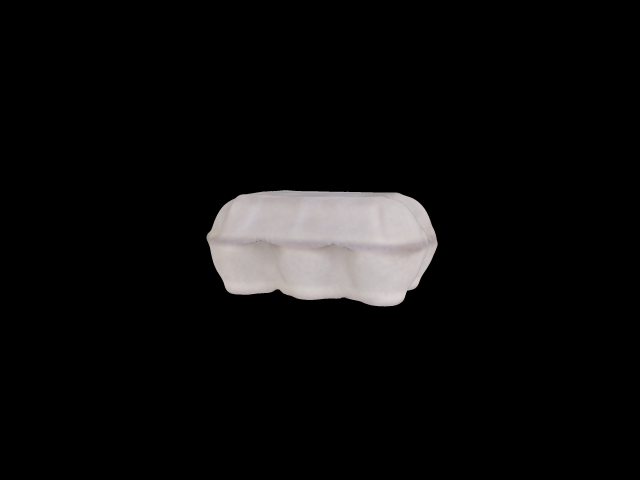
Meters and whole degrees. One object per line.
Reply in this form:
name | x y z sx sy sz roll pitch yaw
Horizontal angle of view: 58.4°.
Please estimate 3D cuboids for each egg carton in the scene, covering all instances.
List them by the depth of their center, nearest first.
egg carton | 0.004 0.001 0.400 0.150 0.069 0.107 2 7 18
